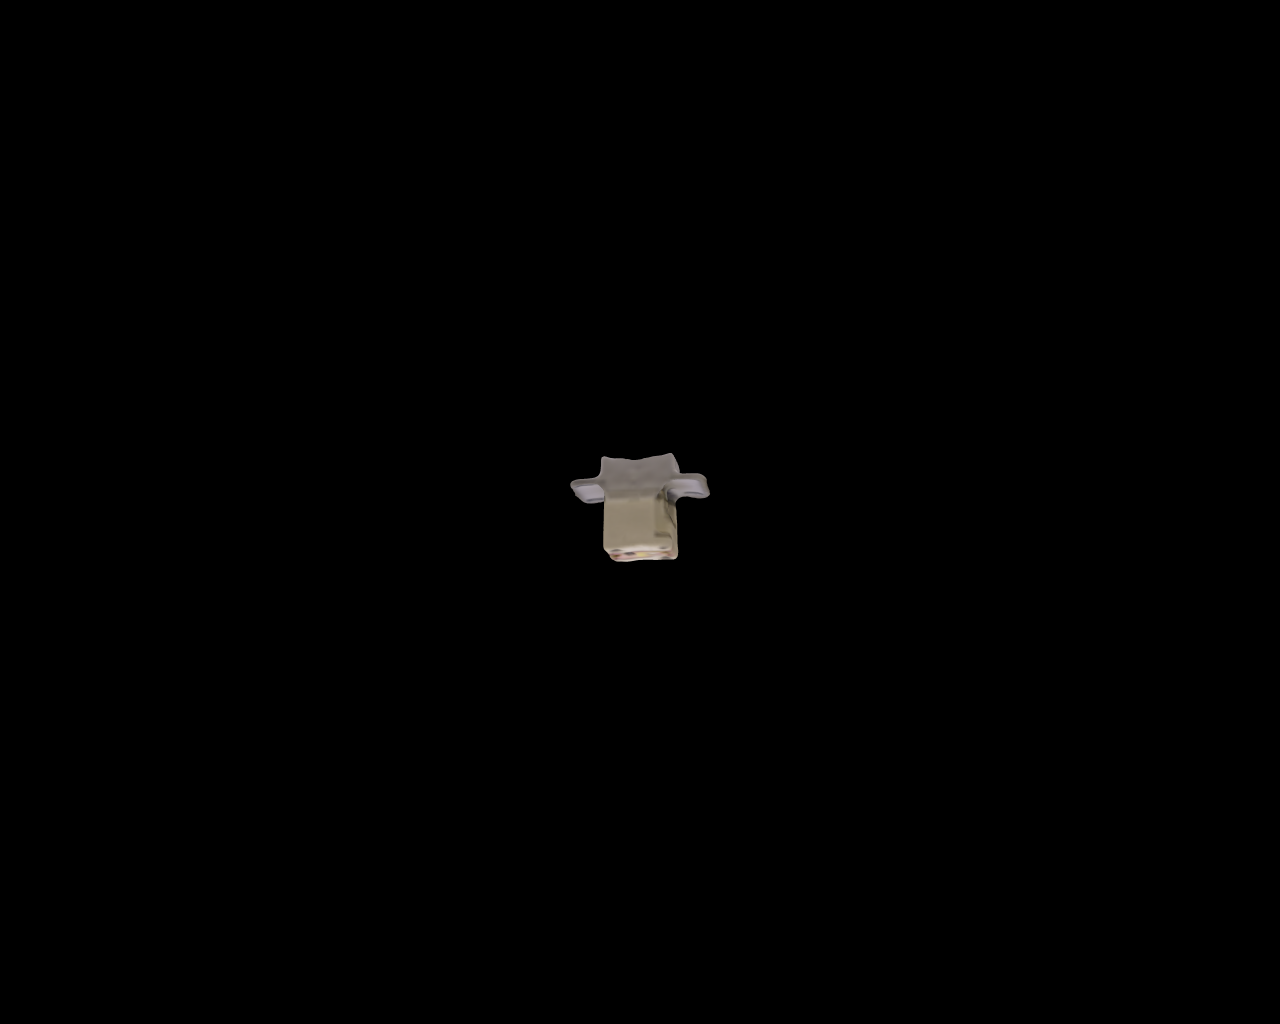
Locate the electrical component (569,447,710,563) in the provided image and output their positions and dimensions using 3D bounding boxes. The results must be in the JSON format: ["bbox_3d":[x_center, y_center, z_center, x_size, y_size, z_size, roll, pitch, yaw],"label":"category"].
[{"bbox_3d":[0.001,-0.003,0.650,0.081,0.064,0.042,-3,-15,9],"label":"electrical component"}]
